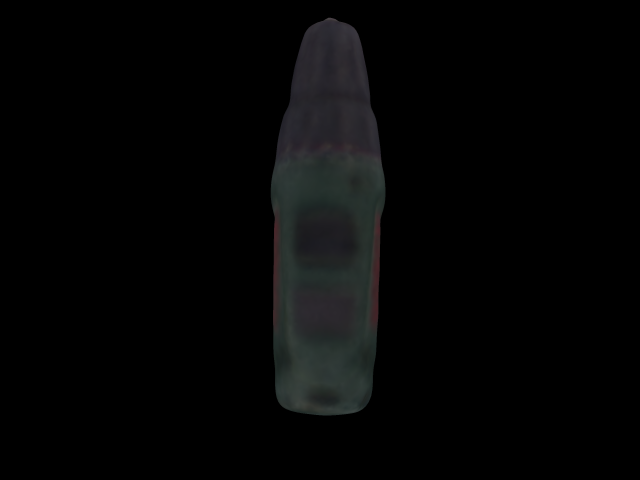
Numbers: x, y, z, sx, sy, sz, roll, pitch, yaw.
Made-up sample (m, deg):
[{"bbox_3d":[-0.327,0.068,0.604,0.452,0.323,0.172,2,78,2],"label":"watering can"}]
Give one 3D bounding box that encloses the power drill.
[{"bbox_3d":[0.004,0.001,0.400,0.075,0.208,0.229,0,74,0],"label":"power drill"}]
